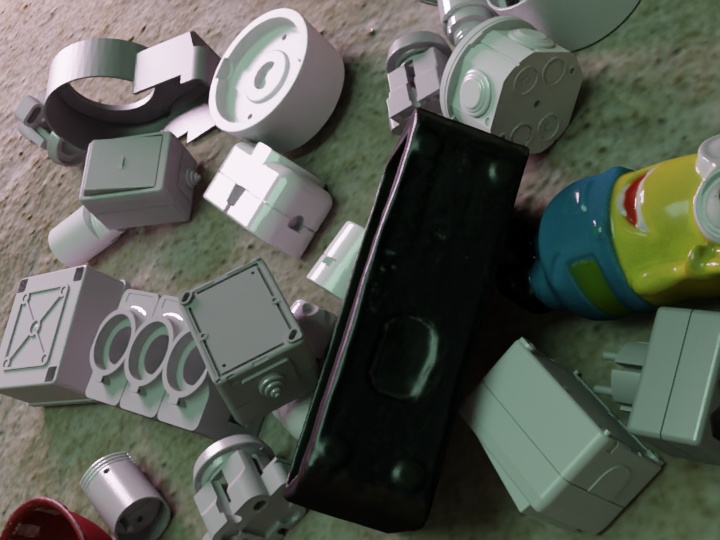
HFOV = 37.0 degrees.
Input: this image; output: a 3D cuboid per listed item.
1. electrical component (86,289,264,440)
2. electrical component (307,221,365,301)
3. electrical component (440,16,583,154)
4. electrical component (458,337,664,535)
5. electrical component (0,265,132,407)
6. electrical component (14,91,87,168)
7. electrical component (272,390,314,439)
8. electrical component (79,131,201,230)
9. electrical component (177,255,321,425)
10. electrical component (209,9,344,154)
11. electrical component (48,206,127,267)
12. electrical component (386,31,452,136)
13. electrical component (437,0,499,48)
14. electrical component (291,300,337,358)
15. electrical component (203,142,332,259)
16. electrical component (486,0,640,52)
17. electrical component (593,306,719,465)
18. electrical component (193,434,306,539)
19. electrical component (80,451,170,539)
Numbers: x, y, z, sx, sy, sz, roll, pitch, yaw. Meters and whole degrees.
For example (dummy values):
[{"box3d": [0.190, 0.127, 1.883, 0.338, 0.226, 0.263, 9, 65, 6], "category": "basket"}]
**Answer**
[{"box3d": [-0.134, 0.070, 0.800, 0.150, 0.062, 0.089, 7, 73, 46], "category": "electrical component"}, {"box3d": [0.000, 0.000, 0.716, 0.055, 0.055, 0.047, 30, 86, 48], "category": "electrical component"}, {"box3d": [0.094, -0.113, 0.669, 0.080, 0.080, 0.051, -54, 47, 7], "category": "electrical component"}, {"box3d": [0.098, 0.086, 0.566, 0.061, 0.062, 0.096, -50, 43, 11], "category": "electrical component"}, {"box3d": [-0.259, 0.059, 0.933, 0.109, 0.056, 0.108, -10, 62, 41], "category": "electrical component"}, {"box3d": [-0.297, -0.138, 1.071, 0.057, 0.078, 0.058, 38, 97, 27], "category": "electrical component"}, {"box3d": [-0.033, 0.093, 0.706, 0.078, 0.040, 0.040, 9, 74, 46], "category": "electrical component"}, {"box3d": [-0.184, -0.078, 0.918, 0.096, 0.061, 0.061, -6, 62, 16], "category": "electrical component"}, {"box3d": [-0.066, 0.051, 0.683, 0.062, 0.061, 0.096, -27, 49, -6], "category": "electrical component"}, {"box3d": [-0.060, -0.144, 0.850, 0.108, 0.060, 0.108, -23, 54, 34], "category": "electrical component"}, {"box3d": [-0.242, -0.040, 0.981, 0.081, 0.043, 0.043, -31, 49, 29], "category": "electrical component"}, {"box3d": [0.045, -0.133, 0.754, 0.066, 0.048, 0.055, -27, 59, 32], "category": "electrical component"}, {"box3d": [0.077, -0.172, 0.748, 0.040, 0.040, 0.078, -28, 51, 31], "category": "electrical component"}, {"box3d": [-0.041, 0.053, 0.741, 0.035, 0.035, 0.061, 20, 85, 48], "category": "electrical component"}, {"box3d": [-0.068, -0.057, 0.813, 0.095, 0.054, 0.059, 34, 93, 48], "category": "electrical component"}, {"box3d": [0.133, -0.196, 0.707, 0.099, 0.064, 0.099, -39, 35, 35], "category": "electrical component"}, {"box3d": [0.153, 0.056, 0.540, 0.077, 0.047, 0.065, 5, 72, 46], "category": "electrical component"}, {"box3d": [-0.076, 0.146, 0.706, 0.078, 0.058, 0.057, -48, 46, 14], "category": "electrical component"}, {"box3d": [-0.179, 0.167, 0.804, 0.081, 0.043, 0.043, 34, 93, 48], "category": "electrical component"}]
